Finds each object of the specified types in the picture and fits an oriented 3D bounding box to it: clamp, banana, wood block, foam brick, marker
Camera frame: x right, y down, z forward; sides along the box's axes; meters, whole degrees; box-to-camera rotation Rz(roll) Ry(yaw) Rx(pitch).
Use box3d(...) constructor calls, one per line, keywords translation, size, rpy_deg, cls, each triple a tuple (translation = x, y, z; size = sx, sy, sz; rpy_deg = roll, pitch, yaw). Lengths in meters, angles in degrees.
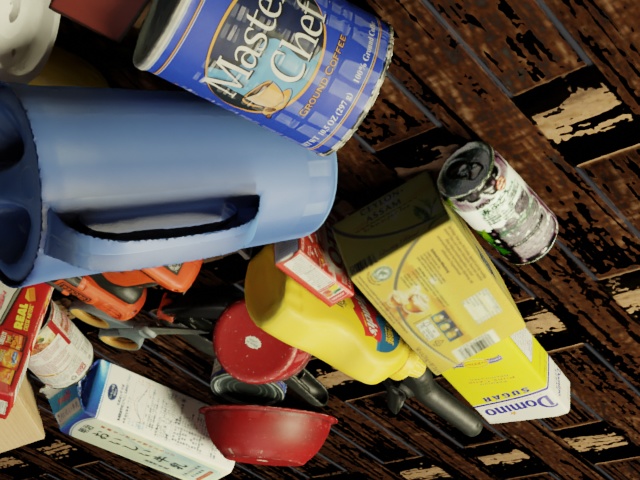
box3d(translation=(0.099, 0.149, 1.106), size=(0.120, 0.039, 0.171), rpy_deg=(9, 151, 32), cls="clamp")
box3d(translation=(-0.233, -0.129, 0.776), size=(0.197, 0.070, 0.037), rpy_deg=(13, 119, -28), cls="banana")
box3d(translation=(-0.383, 0.156, 1.192), size=(0.090, 0.090, 0.206), rpy_deg=(-17, 147, -9), cls="wood block")
box3d(translation=(-0.132, -0.177, 0.682), size=(0.053, 0.078, 0.051), rpy_deg=(24, 142, -22), cls="foam brick")
box3d(translation=(-0.105, -0.134, 0.788), size=(0.121, 0.020, 0.020), rpy_deg=(2, 145, 12), cls="marker")
box3d(translation=(-0.058, 0.091, 1.084), size=(0.210, 0.036, 0.165), rpy_deg=(22, 136, -10), cls="clamp")

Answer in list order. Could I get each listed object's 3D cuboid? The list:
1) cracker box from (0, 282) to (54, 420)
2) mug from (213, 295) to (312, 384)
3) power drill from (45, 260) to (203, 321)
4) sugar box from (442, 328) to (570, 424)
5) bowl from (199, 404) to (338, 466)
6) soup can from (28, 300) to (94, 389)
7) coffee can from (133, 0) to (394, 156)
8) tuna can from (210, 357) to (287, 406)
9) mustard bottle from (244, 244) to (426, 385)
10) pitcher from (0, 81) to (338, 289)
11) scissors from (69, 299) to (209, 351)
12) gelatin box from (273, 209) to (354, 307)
box3d(translation=(-0.374, 0.063, 1.015), size=(0.213, 0.164, 0.072), rpy_deg=(17, 143, -10), cls="cracker box")
box3d(translation=(-0.055, 0.079, 1.001), size=(0.093, 0.117, 0.081), rpy_deg=(-3, 178, 7), cls="mug")
box3d(translation=(-0.204, 0.004, 0.957), size=(0.184, 0.057, 0.188), rpy_deg=(35, 153, -27), cls="power drill")
box3d(translation=(0.176, 0.126, 1.066), size=(0.093, 0.048, 0.176), rpy_deg=(-13, 138, 30), cls="sugar box")
box3d(translation=(-0.062, 0.227, 1.224), size=(0.162, 0.055, 0.162), rpy_deg=(4, 163, 1), cls="bowl")
box3d(translation=(-0.294, 0.108, 1.143), size=(0.069, 0.068, 0.102), rpy_deg=(-3, 144, 19), cls="soup can")
box3d(translation=(-0.037, -0.130, 0.702), size=(0.140, 0.102, 0.103), rpy_deg=(25, 143, -21), cls="coffee can")
box3d(translation=(-0.078, 0.153, 1.182), size=(0.086, 0.033, 0.086), rpy_deg=(7, 146, 5), cls="tuna can")
box3d(translation=(0.023, 0.078, 0.951), size=(0.191, 0.096, 0.058), rpy_deg=(32, 114, -30), cls="mustard bottle")
box3d(translation=(-0.105, -0.039, 0.743), size=(0.242, 0.149, 0.145), rpy_deg=(-6, 165, -35), cls="pitcher")
box3d(translation=(-0.193, 0.082, 1.085), size=(0.096, 0.016, 0.202), rpy_deg=(35, 153, -20), cls="scissors")
box3d(translation=(-0.006, 0.001, 0.894), size=(0.030, 0.089, 0.073), rpy_deg=(-30, 130, 25), cls="gelatin box")
